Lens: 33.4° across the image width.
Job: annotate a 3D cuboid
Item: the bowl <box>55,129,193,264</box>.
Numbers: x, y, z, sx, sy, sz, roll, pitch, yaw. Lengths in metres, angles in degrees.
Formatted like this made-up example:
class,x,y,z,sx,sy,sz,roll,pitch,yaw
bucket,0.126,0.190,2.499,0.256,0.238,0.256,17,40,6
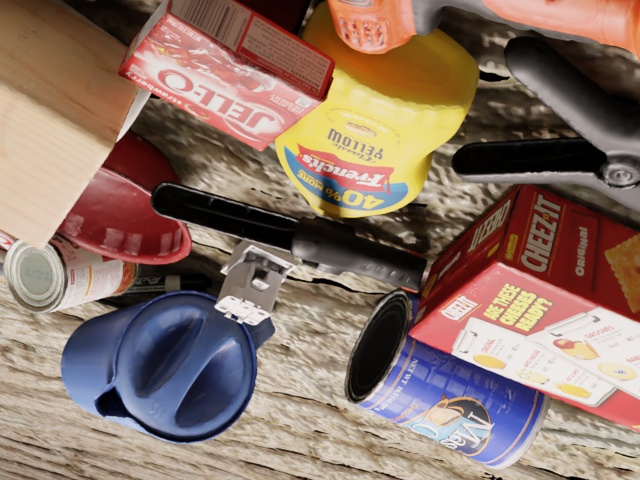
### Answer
class,x,y,z,sx,sy,sz,roll,pitch,yaw
bowl,-0.164,-0.044,0.807,0.162,0.055,0.162,16,155,7

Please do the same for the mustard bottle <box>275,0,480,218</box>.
class,x,y,z,sx,sy,sz,roll,pitch,yaw
mustard bottle,0.022,-0.061,0.633,0.096,0.058,0.192,21,156,-1

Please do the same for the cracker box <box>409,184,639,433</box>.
class,x,y,z,sx,sy,sz,roll,pitch,yaw
cracker box,0.192,0.055,0.735,0.213,0.072,0.164,23,154,-6

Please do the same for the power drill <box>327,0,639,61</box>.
class,x,y,z,sx,sy,sz,roll,pitch,yaw
power drill,0.079,-0.134,0.444,0.188,0.057,0.184,15,159,16

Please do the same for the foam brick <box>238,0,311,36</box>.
class,x,y,z,sx,sy,sz,roll,pitch,yaw
foam brick,-0.046,-0.116,0.576,0.051,0.053,0.078,28,153,-18

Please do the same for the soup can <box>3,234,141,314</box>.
class,x,y,z,sx,sy,sz,roll,pitch,yaw
soup can,-0.210,0.022,0.908,0.069,0.068,0.102,7,-170,26

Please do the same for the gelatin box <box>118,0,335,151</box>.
class,x,y,z,sx,sy,sz,roll,pitch,yaw
gelatin box,-0.047,-0.086,0.537,0.089,0.030,0.073,28,154,-19

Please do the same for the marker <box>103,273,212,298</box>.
class,x,y,z,sx,sy,sz,roll,pitch,yaw
marker,-0.160,0.042,0.984,0.121,0.020,0.020,-3,154,-1

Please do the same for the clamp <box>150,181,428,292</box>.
class,x,y,z,sx,sy,sz,roll,pitch,yaw
clamp,-0.005,0.001,0.745,0.165,0.036,0.209,17,180,40

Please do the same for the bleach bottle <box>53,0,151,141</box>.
class,x,y,z,sx,sy,sz,roll,pitch,yaw
bleach bottle,-0.217,-0.149,0.615,0.250,0.068,0.103,38,164,-31

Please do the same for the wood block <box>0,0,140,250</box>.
class,x,y,z,sx,sy,sz,roll,pitch,yaw
wood block,-0.206,-0.096,0.549,0.206,0.090,0.091,31,126,-17

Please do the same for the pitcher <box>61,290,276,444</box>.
class,x,y,z,sx,sy,sz,roll,pitch,yaw
pitcher,-0.158,0.117,1.029,0.149,0.145,0.243,24,164,-24

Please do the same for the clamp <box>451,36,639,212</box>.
class,x,y,z,sx,sy,sz,roll,pitch,yaw
clamp,0.157,-0.046,0.588,0.171,0.039,0.120,22,157,-7

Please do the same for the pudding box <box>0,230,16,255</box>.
class,x,y,z,sx,sy,sz,roll,pitch,yaw
pudding box,-0.265,-0.007,0.979,0.090,0.039,0.113,3,151,32

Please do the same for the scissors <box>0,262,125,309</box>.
class,x,y,z,sx,sy,sz,roll,pitch,yaw
scissors,-0.229,0.052,1.045,0.096,0.016,0.201,0,165,45

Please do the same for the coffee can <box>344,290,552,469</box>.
class,x,y,z,sx,sy,sz,roll,pitch,yaw
coffee can,0.105,0.116,0.886,0.140,0.102,0.103,26,155,-14
